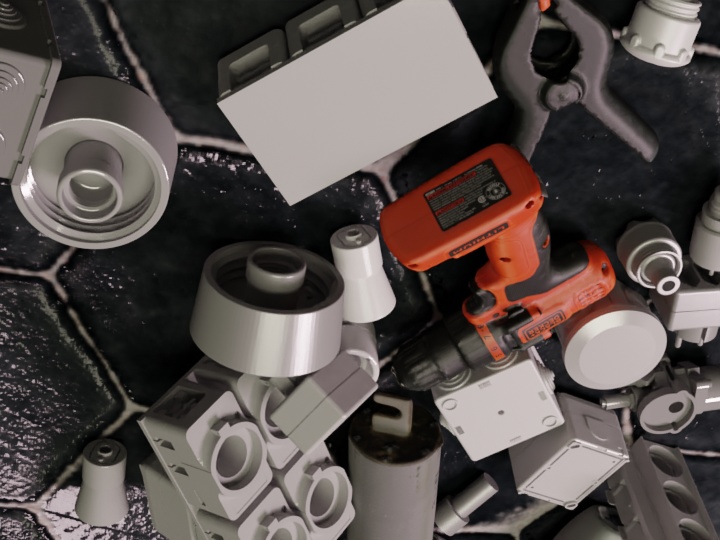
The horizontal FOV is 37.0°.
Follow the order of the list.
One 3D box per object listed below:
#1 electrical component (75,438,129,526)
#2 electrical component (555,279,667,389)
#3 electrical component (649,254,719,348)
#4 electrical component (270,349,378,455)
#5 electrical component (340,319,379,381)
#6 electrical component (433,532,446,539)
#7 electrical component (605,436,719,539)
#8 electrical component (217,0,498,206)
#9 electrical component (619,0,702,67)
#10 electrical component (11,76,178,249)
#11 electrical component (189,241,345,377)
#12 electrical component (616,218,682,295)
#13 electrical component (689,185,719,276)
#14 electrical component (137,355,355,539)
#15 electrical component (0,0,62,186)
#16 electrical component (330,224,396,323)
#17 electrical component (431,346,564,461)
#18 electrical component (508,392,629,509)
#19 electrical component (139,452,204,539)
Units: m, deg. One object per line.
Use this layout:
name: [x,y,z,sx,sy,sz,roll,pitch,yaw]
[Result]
electrical component: [-0.210,0.171,0.882,0.044,0.044,0.065,4,121,-12]
electrical component: [0.195,0.050,0.845,0.080,0.051,0.080,-4,127,-5]
electrical component: [0.265,0.031,0.844,0.066,0.047,0.076,-4,127,-6]
electrical component: [-0.038,0.080,0.769,0.076,0.066,0.047,46,115,6]
electrical component: [-0.013,0.065,0.827,0.055,0.047,0.055,-4,127,-6]
electrical component: [0.071,0.290,1.012,0.077,0.043,0.079,36,115,-29]
electrical component: [0.262,0.215,0.936,0.079,0.121,0.063,18,125,-21]
electrical component: [-0.004,-0.121,0.678,0.150,0.061,0.089,-27,126,11]
electrical component: [0.198,-0.164,0.689,0.048,0.048,0.062,9,118,-15]
electrical component: [-0.173,-0.063,0.697,0.108,0.060,0.108,-4,127,-6]
electrical component: [-0.062,0.019,0.750,0.108,0.108,0.060,5,120,-12]
electrical component: [0.218,-0.007,0.799,0.043,0.062,0.043,-4,127,-6]
electrical component: [0.270,-0.035,0.799,0.040,0.040,0.078,-5,127,-5]
electrical component: [-0.078,0.155,0.826,0.060,0.105,0.186,8,131,40]
electrical component: [-0.217,-0.112,0.631,0.048,0.099,0.099,10,126,-31]
electrical component: [0.000,0.000,0.785,0.044,0.044,0.065,-11,123,0]
electrical component: [0.109,0.100,0.871,0.100,0.048,0.099,-25,126,10]
electrical component: [0.172,0.156,0.920,0.062,0.061,0.096,21,128,-23]
electrical component: [-0.137,0.182,0.879,0.061,0.062,0.096,25,135,28]
